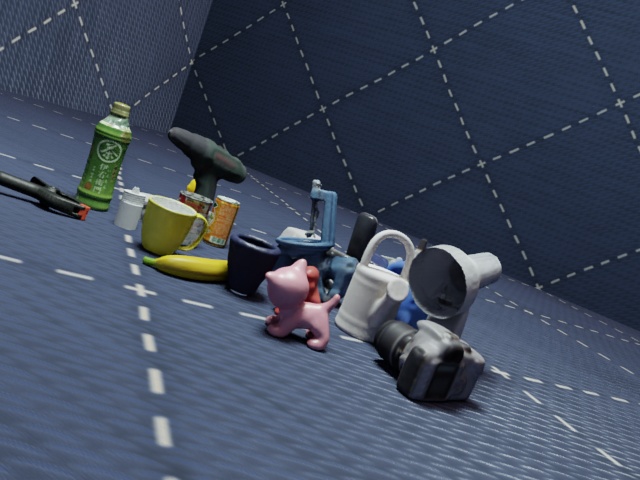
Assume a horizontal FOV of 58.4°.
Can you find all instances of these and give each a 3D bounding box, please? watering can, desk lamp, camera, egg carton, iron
[{"bbox_3d":[0.110,0.079,1.010,0.101,0.194,0.172,15,11,-35],"label":"watering can"},{"bbox_3d":[0.235,0.116,1.014,0.204,0.213,0.117,11,13,-47],"label":"desk lamp"},{"bbox_3d":[0.161,0.170,0.879,0.144,0.101,0.136,14,11,-39],"label":"camera"},{"bbox_3d":[-0.035,0.020,1.440,0.108,0.069,0.149,14,11,-40],"label":"egg carton"},{"bbox_3d":[0.163,0.102,1.165,0.119,0.141,0.257,18,9,-21],"label":"iron"}]

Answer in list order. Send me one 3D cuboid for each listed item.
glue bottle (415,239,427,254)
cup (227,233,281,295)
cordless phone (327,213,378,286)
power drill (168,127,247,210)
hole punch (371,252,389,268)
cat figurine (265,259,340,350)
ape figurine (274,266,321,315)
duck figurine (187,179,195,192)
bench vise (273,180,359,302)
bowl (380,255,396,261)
[{"bbox_3d":[0.210,0.078,1.316,0.078,0.173,0.037,26,10,29],"label":"glue bottle"},{"bbox_3d":[-0.123,0.044,1.006,0.091,0.095,0.118,22,9,4],"label":"cup"},{"bbox_3d":[0.050,0.015,1.286,0.147,0.185,0.094,25,10,24],"label":"cordless phone"},{"bbox_3d":[-0.293,-0.146,1.391,0.230,0.208,0.075,12,13,-46],"label":"power drill"},{"bbox_3d":[0.106,0.072,1.378,0.108,0.091,0.101,22,9,8],"label":"hole punch"},{"bbox_3d":[-0.031,0.090,0.864,0.128,0.118,0.067,19,9,-12],"label":"cat figurine"},{"bbox_3d":[-0.030,0.087,0.970,0.077,0.092,0.076,25,9,22],"label":"ape figurine"},{"bbox_3d":[-0.334,-0.118,1.526,0.078,0.086,0.104,16,10,-30],"label":"duck figurine"},{"bbox_3d":[0.011,0.002,1.159,0.207,0.220,0.121,20,9,-4],"label":"bench vise"},{"bbox_3d":[0.204,0.102,1.477,0.167,0.075,0.167,21,9,-3],"label":"bowl"}]
